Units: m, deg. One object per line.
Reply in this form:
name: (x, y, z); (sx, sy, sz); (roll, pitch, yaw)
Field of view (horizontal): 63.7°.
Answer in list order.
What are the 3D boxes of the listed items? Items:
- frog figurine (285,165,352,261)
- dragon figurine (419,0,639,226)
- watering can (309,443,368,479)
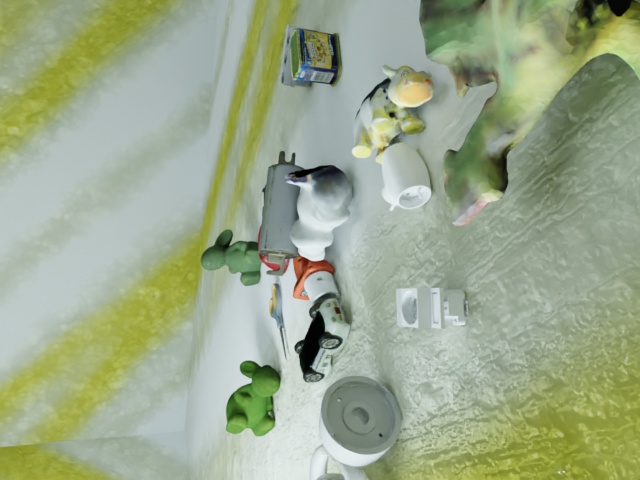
frog figurine: (0.003, -0.045, 0.885); (0.124, 0.158, 0.137); (-22, 15, -29)
dragon figurine: (0.149, -0.213, 0.400); (0.122, 0.409, 0.243); (2, 3, -29)
watering can: (0.048, 0.420, 0.668); (0.104, 0.223, 0.350); (2, 8, -20)
